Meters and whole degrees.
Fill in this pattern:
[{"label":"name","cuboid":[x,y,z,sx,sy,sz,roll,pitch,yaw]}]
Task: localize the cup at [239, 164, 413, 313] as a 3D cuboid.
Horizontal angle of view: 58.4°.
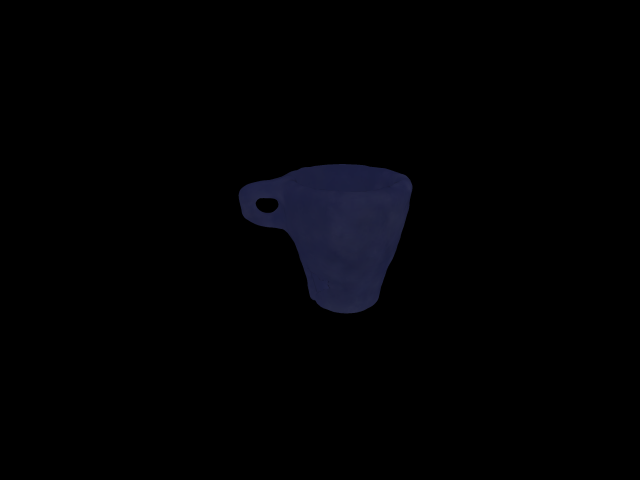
[{"label":"cup","cuboid":[0.004,0.001,0.400,0.118,0.095,0.091,-1,19,-2]}]
